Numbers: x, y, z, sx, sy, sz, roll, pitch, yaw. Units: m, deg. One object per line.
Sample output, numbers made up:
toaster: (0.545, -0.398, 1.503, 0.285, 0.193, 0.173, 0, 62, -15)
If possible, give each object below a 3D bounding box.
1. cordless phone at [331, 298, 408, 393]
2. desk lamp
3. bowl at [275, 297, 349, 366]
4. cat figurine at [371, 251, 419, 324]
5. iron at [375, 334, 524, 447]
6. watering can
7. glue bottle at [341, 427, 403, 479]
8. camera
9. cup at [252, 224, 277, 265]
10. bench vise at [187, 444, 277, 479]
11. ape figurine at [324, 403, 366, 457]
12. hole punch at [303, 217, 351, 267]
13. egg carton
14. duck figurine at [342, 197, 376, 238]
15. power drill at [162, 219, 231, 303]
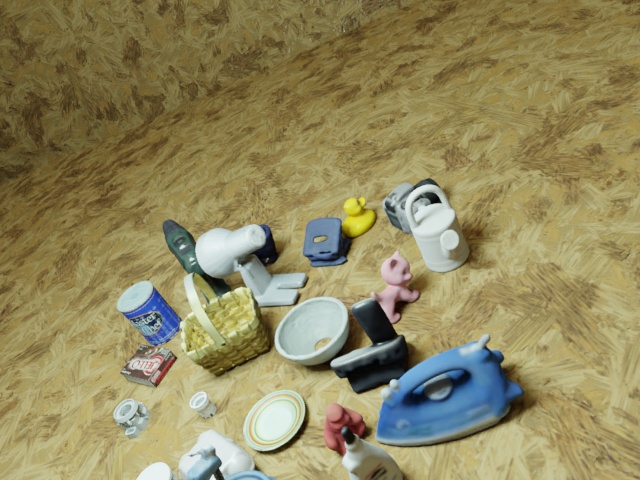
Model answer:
cordless phone: (0.076, 0.184, 1.059, 0.147, 0.185, 0.094, -25, 34, 7)
desk lamp: (-0.169, 0.055, 1.385, 0.202, 0.214, 0.118, -7, 39, 30)
bowl: (-0.006, 0.202, 1.195, 0.167, 0.075, 0.167, -19, 35, 14)
cat figurine: (0.150, 0.089, 1.192, 0.067, 0.118, 0.128, 16, 54, 47)
iron: (0.187, 0.244, 0.935, 0.258, 0.142, 0.118, -25, 34, 6)
watering can: (0.247, -0.030, 1.207, 0.101, 0.194, 0.172, -40, 35, -16)
glue bottle: (0.068, 0.337, 0.872, 0.078, 0.173, 0.037, -42, 35, -18)
camera: (0.236, -0.092, 1.383, 0.137, 0.101, 0.142, -38, 34, -13)
cup: (-0.162, 0.029, 1.522, 0.091, 0.095, 0.118, 13, 52, 46)
bench vise: (-0.146, 0.426, 0.870, 0.121, 0.220, 0.207, -10, 38, 27)
ape figurine: (0.036, 0.319, 0.993, 0.078, 0.092, 0.076, -26, 34, 5)
hole punch: (0.013, 0.005, 1.428, 0.108, 0.091, 0.101, -7, 39, 30)
egg carton: (-0.188, 0.417, 1.049, 0.149, 0.070, 0.107, 12, 51, 45)
duck figurine: (0.087, -0.065, 1.470, 0.105, 0.086, 0.077, -41, 35, -18)
power drill: (-0.325, 0.061, 1.498, 0.076, 0.209, 0.228, -37, 34, -11)
